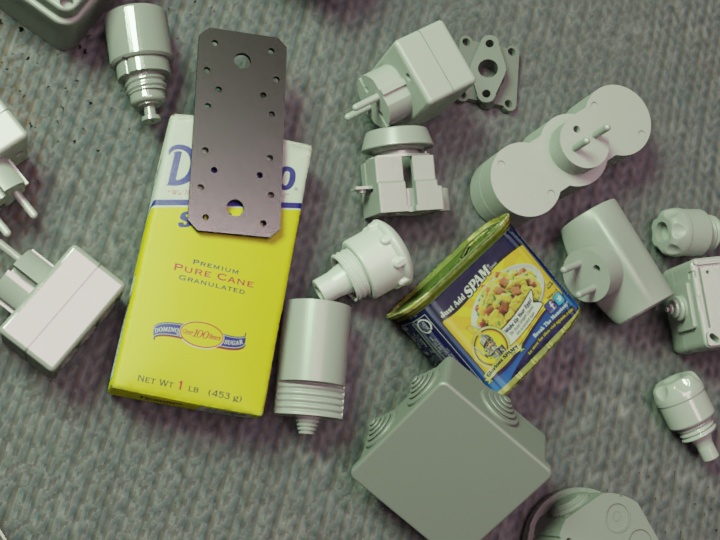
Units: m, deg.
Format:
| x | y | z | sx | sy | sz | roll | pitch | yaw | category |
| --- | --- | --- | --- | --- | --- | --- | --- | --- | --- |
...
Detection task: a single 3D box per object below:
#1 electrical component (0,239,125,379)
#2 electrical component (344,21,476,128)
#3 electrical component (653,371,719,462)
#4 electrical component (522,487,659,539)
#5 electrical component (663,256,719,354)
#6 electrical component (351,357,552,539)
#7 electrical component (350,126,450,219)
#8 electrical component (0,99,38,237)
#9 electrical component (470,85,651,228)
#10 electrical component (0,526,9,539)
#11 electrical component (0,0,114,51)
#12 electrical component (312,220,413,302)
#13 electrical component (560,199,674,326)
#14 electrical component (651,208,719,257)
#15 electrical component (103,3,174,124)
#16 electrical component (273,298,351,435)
| x | y | z | sx | sy | sz | roll | pitch | yaw | category |
| --- | --- | --- | --- | --- | --- | --- | --- | --- | --- |
| -0.189 | 0.014 | 0.631 | 0.077 | 0.047 | 0.065 | 39 | 71 | -6 | electrical component |
| 0.024 | -0.119 | 0.712 | 0.077 | 0.066 | 0.047 | -29 | 88 | -20 | electrical component |
| 0.230 | 0.103 | 0.744 | 0.035 | 0.035 | 0.061 | -26 | 90 | -20 | electrical component |
| 0.150 | 0.181 | 0.695 | 0.080 | 0.051 | 0.080 | 3 | 78 | -16 | electrical component |
| 0.256 | 0.024 | 0.758 | 0.096 | 0.061 | 0.061 | -6 | 81 | -10 | electrical component |
| 0.057 | 0.114 | 0.663 | 0.100 | 0.048 | 0.099 | 40 | 110 | -6 | electrical component |
| 0.026 | -0.065 | 0.713 | 0.066 | 0.048 | 0.055 | -4 | 88 | -17 | electrical component |
| -0.223 | -0.055 | 0.635 | 0.066 | 0.047 | 0.076 | -39 | 92 | -20 | electrical component |
| 0.146 | -0.082 | 0.736 | 0.138 | 0.074 | 0.052 | -32 | 90 | -20 | electrical component |
| -0.210 | 0.160 | 0.586 | 0.042 | 0.064 | 0.081 | -33 | 89 | -21 | electrical component |
| -0.204 | -0.202 | 0.666 | 0.113 | 0.057 | 0.078 | 35 | 71 | -7 | electrical component |
| 0.000 | 0.000 | 0.693 | 0.062 | 0.048 | 0.048 | -29 | 88 | -13 | electrical component |
| 0.164 | -0.001 | 0.727 | 0.079 | 0.043 | 0.077 | -19 | 75 | -43 | electrical component |
| 0.244 | -0.027 | 0.775 | 0.061 | 0.035 | 0.035 | 0 | 79 | -20 | electrical component |
| -0.138 | -0.131 | 0.679 | 0.040 | 0.040 | 0.078 | -8 | 81 | -18 | electrical component |
| -0.030 | 0.062 | 0.670 | 0.043 | 0.043 | 0.081 | 8 | 77 | -15 | electrical component |
